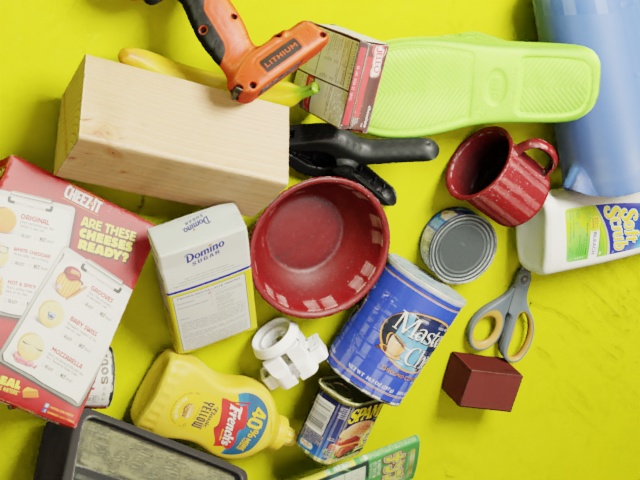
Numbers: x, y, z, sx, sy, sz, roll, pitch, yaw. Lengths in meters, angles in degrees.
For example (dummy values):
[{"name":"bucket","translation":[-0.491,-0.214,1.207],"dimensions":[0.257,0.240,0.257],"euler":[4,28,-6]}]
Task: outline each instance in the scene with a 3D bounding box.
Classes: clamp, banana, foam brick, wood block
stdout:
[{"name":"clamp","translation":[0.029,-0.081,1.132],"dimensions":[0.171,0.039,0.120],"euler":[11,144,-7]},{"name":"banana","translation":[-0.103,-0.156,1.055],"dimensions":[0.197,0.037,0.070],"euler":[6,150,-15]},{"name":"foam brick","translation":[0.197,0.173,1.298],"dimensions":[0.078,0.053,0.051],"euler":[10,107,-23]},{"name":"wood block","translation":[-0.141,-0.095,1.028],"dimensions":[0.205,0.090,0.091],"euler":[11,64,-25]}]

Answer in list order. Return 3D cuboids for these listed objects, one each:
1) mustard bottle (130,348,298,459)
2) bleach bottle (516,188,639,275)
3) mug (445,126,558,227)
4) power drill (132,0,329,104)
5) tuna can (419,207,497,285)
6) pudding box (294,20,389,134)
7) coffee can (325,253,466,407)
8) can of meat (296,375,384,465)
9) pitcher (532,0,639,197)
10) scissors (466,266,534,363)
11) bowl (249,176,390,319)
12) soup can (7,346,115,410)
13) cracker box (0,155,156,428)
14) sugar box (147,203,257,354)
[{"name":"mustard bottle","translation":[-0.107,0.194,1.189],"dimensions":[0.191,0.058,0.096],"euler":[25,99,-27]},{"name":"bleach bottle","translation":[0.354,-0.029,1.271],"dimensions":[0.250,0.068,0.102],"euler":[-11,109,-23]},{"name":"mug","translation":[0.209,-0.072,1.181],"dimensions":[0.081,0.093,0.117],"euler":[33,128,-33]},{"name":"power drill","translation":[-0.077,-0.238,1.002],"dimensions":[0.184,0.057,0.187],"euler":[-39,91,-8]},{"name":"tuna can","translation":[0.159,0.006,1.230],"dimensions":[0.086,0.034,0.086],"euler":[-7,112,-18]},{"name":"pudding box","translation":[0.017,-0.165,1.065],"dimensions":[0.039,0.114,0.090],"euler":[5,108,-33]},{"name":"coffee can","translation":[0.084,0.100,1.199],"dimensions":[0.102,0.103,0.140],"euler":[28,99,-27]},{"name":"can of meat","translation":[0.025,0.204,1.227],"dimensions":[0.101,0.057,0.084],"euler":[0,117,-57]},{"name":"pitcher","translation":[0.316,-0.182,1.171],"dimensions":[0.145,0.149,0.243],"euler":[-10,114,19]},{"name":"scissors","translation":[0.226,0.054,1.285],"dimensions":[0.096,0.016,0.202],"euler":[-4,107,-16]},{"name":"bowl","translation":[-0.008,0.001,1.153],"dimensions":[0.162,0.055,0.162],"euler":[-7,112,-18]},{"name":"soup can","translation":[-0.268,0.141,1.102],"dimensions":[0.102,0.069,0.068],"euler":[4,109,-21]},{"name":"cracker box","translation":[-0.274,0.051,1.024],"dimensions":[0.164,0.072,0.213],"euler":[28,73,-28]},{"name":"sugar box","translation":[-0.118,0.042,1.093],"dimensions":[0.093,0.048,0.176],"euler":[-19,141,-14]}]
